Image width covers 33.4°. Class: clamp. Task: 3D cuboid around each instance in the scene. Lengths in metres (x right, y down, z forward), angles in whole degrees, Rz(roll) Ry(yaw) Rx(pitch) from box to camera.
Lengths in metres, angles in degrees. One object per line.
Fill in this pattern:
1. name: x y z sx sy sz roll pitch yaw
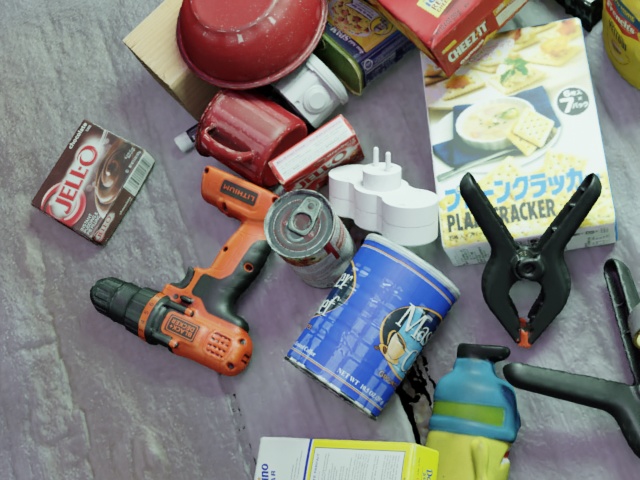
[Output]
1. clamp: 0.282 0.122 0.920 0.210 0.036 0.164 38 64 8
2. clamp: 0.174 0.013 0.950 0.120 0.039 0.171 11 112 10

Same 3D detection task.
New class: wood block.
1. wood block: -0.096 -0.238 1.143 0.206 0.090 0.091 -44 65 -3

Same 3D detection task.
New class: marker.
1. marker: -0.102 -0.134 1.145 0.121 0.020 0.020 -33 66 2

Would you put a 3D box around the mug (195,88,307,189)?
1. mug: -0.073 -0.103 1.078 0.081 0.117 0.093 34 116 18

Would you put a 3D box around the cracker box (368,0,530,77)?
1. cracker box: 0.107 -0.286 1.017 0.164 0.072 0.214 -43 63 5

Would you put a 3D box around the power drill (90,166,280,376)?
1. power drill: -0.122 0.024 1.074 0.185 0.057 0.187 23 81 18

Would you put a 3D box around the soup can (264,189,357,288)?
1. soup can: -0.007 0.001 1.024 0.068 0.102 0.068 -5 70 14

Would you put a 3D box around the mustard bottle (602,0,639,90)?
1. mustard bottle: 0.293 -0.214 0.970 0.058 0.191 0.096 -26 66 5

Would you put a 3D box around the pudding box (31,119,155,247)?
1. pudding box: -0.243 -0.061 1.146 0.090 0.039 0.113 27 80 22

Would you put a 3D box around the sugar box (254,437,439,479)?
1. sugar box: 0.017 0.223 0.934 0.177 0.048 0.093 -7 67 43

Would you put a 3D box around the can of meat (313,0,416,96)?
1. can of meat: 0.039 -0.213 1.108 0.084 0.057 0.102 -39 66 -14

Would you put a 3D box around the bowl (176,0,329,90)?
1. bowl: -0.076 -0.232 1.054 0.162 0.055 0.162 -5 70 13

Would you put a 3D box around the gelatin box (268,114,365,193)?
1. gelatin box: -0.002 -0.079 1.066 0.089 0.073 0.030 -35 73 0

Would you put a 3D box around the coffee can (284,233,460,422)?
1. coffee can: 0.048 0.080 0.980 0.103 0.102 0.140 32 82 23
